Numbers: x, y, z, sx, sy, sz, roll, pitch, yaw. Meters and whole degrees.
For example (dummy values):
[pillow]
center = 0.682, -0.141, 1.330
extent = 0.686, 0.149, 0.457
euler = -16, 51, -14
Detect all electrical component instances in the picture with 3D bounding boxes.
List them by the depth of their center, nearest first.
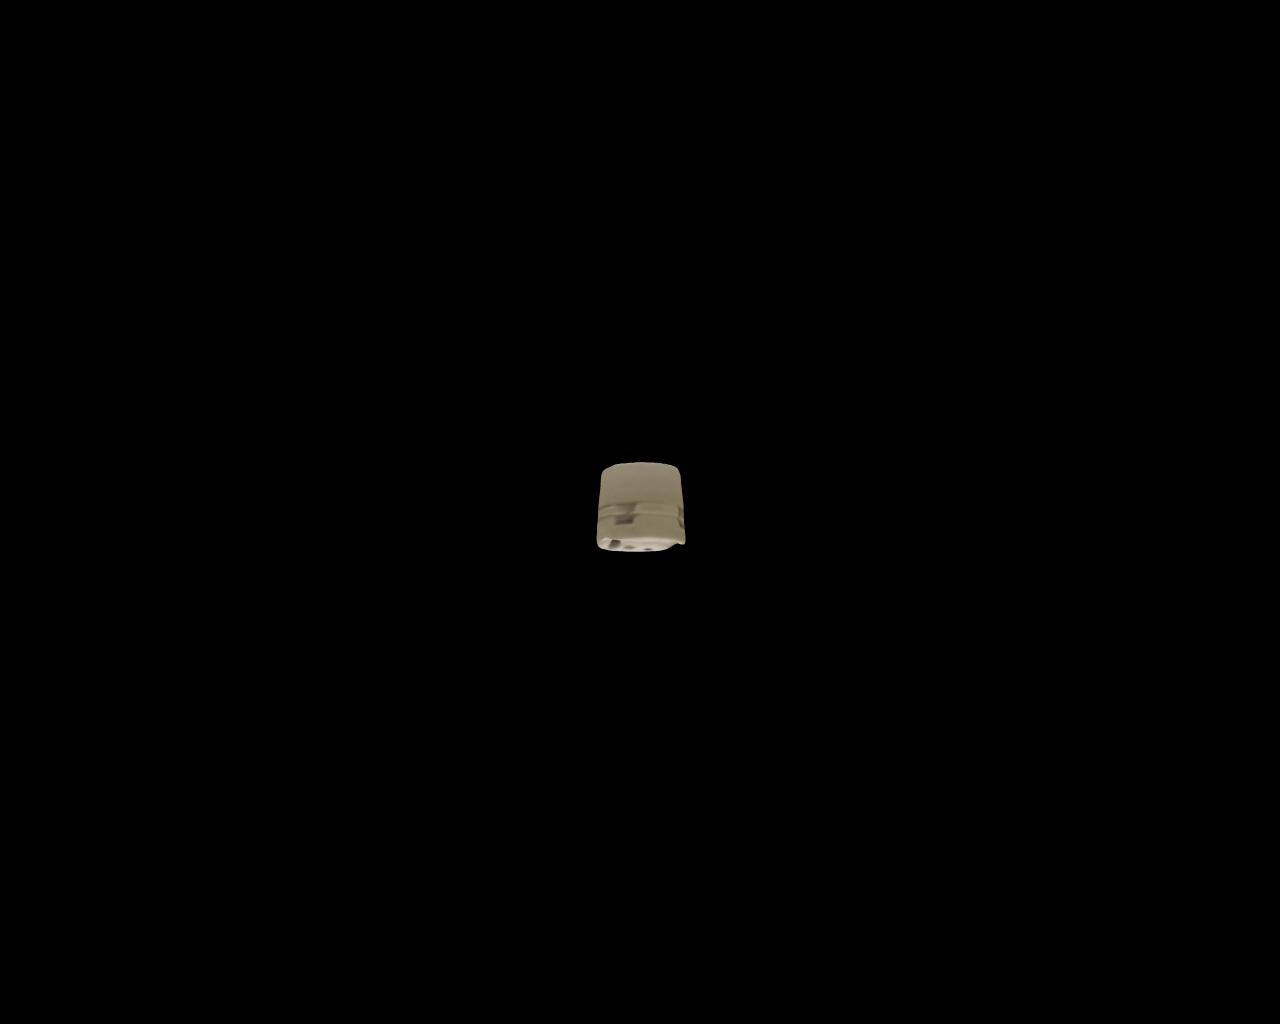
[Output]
[electrical component]
center = 0.001, -0.003, 0.650
extent = 0.055, 0.047, 0.055
euler = 0, -11, 0
